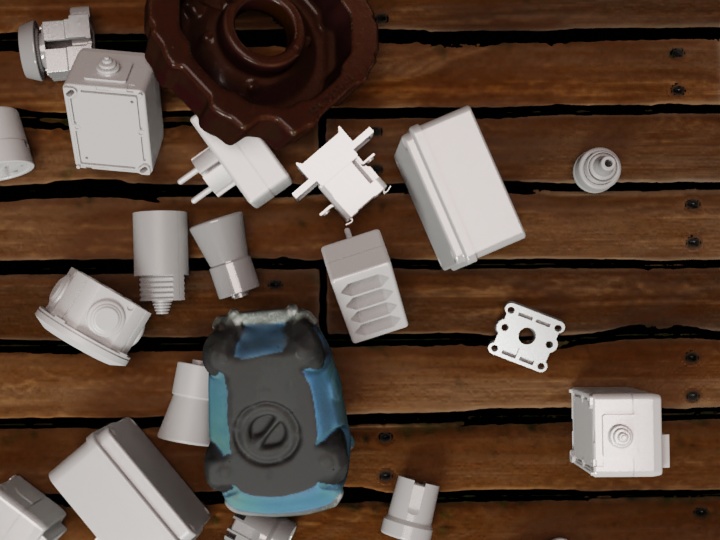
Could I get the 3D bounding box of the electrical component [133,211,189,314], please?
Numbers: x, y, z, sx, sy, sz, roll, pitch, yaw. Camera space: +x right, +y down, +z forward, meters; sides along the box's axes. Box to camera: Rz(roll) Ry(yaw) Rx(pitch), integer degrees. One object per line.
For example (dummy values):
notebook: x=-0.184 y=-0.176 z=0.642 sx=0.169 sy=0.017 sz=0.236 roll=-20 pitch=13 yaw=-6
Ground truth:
electrical component: x=-0.159 y=-0.005 z=0.858 sx=0.043 sy=0.043 sz=0.081 roll=-2 pitch=88 yaw=0

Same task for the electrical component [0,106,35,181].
electrical component: x=-0.293 y=-0.100 z=0.858 sx=0.055 sy=0.055 sz=0.047 roll=-15 pitch=84 yaw=0

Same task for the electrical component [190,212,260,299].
electrical component: x=-0.105 y=-0.009 z=0.860 sx=0.044 sy=0.044 sz=0.065 roll=-18 pitch=93 yaw=0

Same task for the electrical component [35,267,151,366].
electrical component: x=-0.207 y=0.037 z=0.840 sx=0.080 sy=0.080 sz=0.051 roll=30 pitch=83 yaw=1

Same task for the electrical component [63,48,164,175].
electrical component: x=-0.189 y=-0.131 z=0.836 sx=0.062 sy=0.096 sz=0.061 roll=5 pitch=45 yaw=1

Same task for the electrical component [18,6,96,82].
electrical component: x=-0.242 y=-0.177 z=0.864 sx=0.055 sy=0.048 sz=0.066 roll=-6 pitch=88 yaw=-7

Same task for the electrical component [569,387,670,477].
electrical component: x=0.200 y=0.123 z=0.825 sx=0.061 sy=0.096 sz=0.061 roll=0 pitch=88 yaw=0

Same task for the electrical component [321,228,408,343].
electrical component: x=0.000 y=0.000 z=0.847 sx=0.047 sy=0.083 sz=0.075 roll=-18 pitch=50 yaw=0

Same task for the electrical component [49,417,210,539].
electrical component: x=-0.176 y=0.176 z=0.835 sx=0.057 sy=0.078 sz=0.113 roll=-40 pitch=88 yaw=2

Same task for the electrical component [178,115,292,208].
electrical component: x=-0.109 y=-0.084 z=0.859 sx=0.076 sy=0.047 sz=0.083 roll=-36 pitch=88 yaw=-1

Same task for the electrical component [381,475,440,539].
electrical component: x=0.041 y=0.190 z=0.853 sx=0.040 sy=0.040 sz=0.046 roll=15 pitch=82 yaw=1

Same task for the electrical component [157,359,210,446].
electrical component: x=-0.133 y=0.104 z=0.856 sx=0.044 sy=0.044 sz=0.065 roll=10 pitch=84 yaw=1

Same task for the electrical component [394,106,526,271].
electrical component: x=0.074 y=-0.059 z=0.826 sx=0.056 sy=0.108 sz=0.108 roll=-23 pitch=88 yaw=-3

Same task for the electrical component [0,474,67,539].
electrical component: x=-0.282 y=0.219 z=0.842 sx=0.061 sy=0.061 sz=0.096 roll=37 pitch=88 yaw=1

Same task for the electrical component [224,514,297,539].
electrical component: x=-0.079 y=0.209 z=0.853 sx=0.046 sy=0.040 sz=0.040 roll=26 pitch=88 yaw=7

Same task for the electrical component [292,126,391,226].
electrical component: x=-0.013 y=-0.074 z=0.861 sx=0.081 sy=0.042 sz=0.063 roll=-41 pitch=92 yaw=-1

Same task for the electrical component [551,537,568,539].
electrical component: x=0.154 y=0.276 z=0.840 sx=0.078 sy=0.057 sz=0.113 roll=-25 pitch=88 yaw=-1

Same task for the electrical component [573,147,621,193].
electrical component: x=0.190 y=-0.080 z=0.849 sx=0.035 sy=0.061 sz=0.035 roll=0 pitch=88 yaw=0
